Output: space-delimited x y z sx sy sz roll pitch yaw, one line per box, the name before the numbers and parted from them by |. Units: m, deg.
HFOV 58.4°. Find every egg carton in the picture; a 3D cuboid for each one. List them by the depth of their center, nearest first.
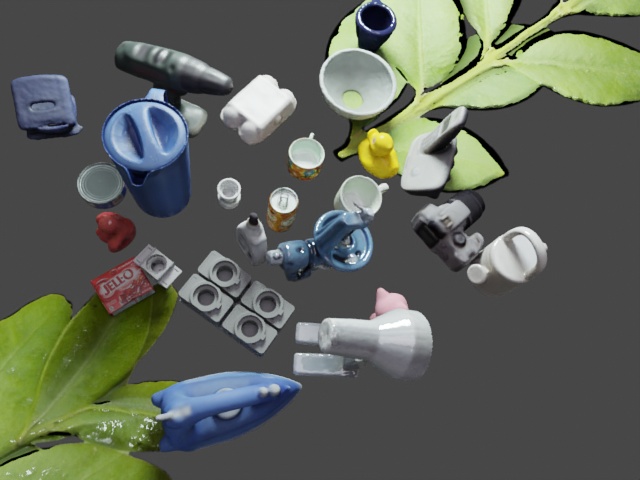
egg carton | -0.125 -0.268 1.182 0.107 0.069 0.150 39 70 6

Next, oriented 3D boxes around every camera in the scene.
camera | 0.280 -0.034 1.146 0.137 0.100 0.143 -38 80 -19

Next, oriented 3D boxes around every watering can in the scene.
watering can | 0.358 0.043 1.082 0.101 0.194 0.173 44 70 8

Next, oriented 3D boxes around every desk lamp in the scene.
desk lamp | 0.065 0.182 0.977 0.203 0.213 0.118 4 70 -7

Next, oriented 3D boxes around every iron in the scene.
iron | -0.148 0.270 0.952 0.258 0.141 0.118 -13 73 -13

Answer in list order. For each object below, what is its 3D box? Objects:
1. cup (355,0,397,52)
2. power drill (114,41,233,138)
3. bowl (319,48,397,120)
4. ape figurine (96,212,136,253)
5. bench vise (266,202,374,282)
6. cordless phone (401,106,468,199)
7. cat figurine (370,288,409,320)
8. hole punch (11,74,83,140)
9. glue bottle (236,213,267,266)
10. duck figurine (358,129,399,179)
cup | 0.116 -0.477 1.279 0.092 0.095 0.118 3 70 -8
power drill | -0.269 -0.285 1.091 0.229 0.208 0.076 23 69 0
bowl | 0.076 -0.321 1.229 0.167 0.074 0.167 3 70 -8
ape figurine | -0.378 -0.020 1.044 0.076 0.092 0.078 -5 72 -10
bench vise | 0.016 0.013 1.025 0.208 0.219 0.121 -31 78 -17
cordless phone | 0.235 -0.175 1.144 0.094 0.185 0.147 16 69 -2
cat figurine | 0.134 0.154 1.049 0.067 0.117 0.128 -6 72 -10
hole punch | -0.526 -0.256 1.104 0.109 0.091 0.101 -10 73 -12
glue bottle | -0.121 -0.011 1.037 0.037 0.173 0.078 -28 77 -17
duck figurine | 0.128 -0.183 1.183 0.078 0.086 0.104 -33 78 -18
